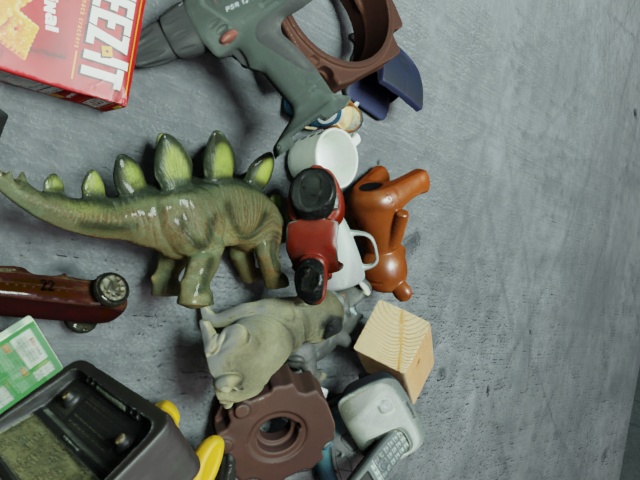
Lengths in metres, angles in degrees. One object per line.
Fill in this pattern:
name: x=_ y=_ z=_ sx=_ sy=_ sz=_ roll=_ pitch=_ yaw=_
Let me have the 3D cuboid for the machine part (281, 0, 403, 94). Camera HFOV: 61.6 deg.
machine part: x=0.003 y=-0.304 z=0.723 sx=0.201 sy=0.087 sz=0.201 roll=-37 pitch=104 yaw=-32

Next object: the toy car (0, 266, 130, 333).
toy car: x=-0.297 y=0.053 z=0.545 sx=0.202 sy=0.089 sz=0.053 roll=15 pitch=54 yaw=-41

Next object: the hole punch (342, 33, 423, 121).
hole punch: x=0.110 y=-0.265 z=0.861 sx=0.142 sy=0.092 sz=0.115 roll=20 pitch=79 yaw=-39

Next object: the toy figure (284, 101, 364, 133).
toy figure: x=0.015 y=-0.190 z=0.808 sx=0.154 sy=0.058 sz=0.064 roll=6 pitch=137 yaw=-42

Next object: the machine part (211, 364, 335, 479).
machine part: x=-0.063 y=0.265 z=0.765 sx=0.179 sy=0.056 sz=0.179 roll=-6 pitch=112 yaw=-16

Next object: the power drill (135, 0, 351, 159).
power drill: x=-0.079 y=-0.199 z=0.622 sx=0.232 sy=0.086 sz=0.207 roll=-34 pitch=93 yaw=5

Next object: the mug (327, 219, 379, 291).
mug: x=0.031 y=0.014 z=0.822 sx=0.081 sy=0.110 sz=0.107 roll=-64 pitch=142 yaw=-68

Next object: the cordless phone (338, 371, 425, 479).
cordless phone: x=0.062 y=0.297 z=0.788 sx=0.184 sy=0.089 sz=0.146 roll=-42 pitch=114 yaw=-36

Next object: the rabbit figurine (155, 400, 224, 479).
rabbit figurine: x=-0.197 y=0.297 z=0.654 sx=0.162 sy=0.122 sz=0.173 roll=-30 pitch=97 yaw=-60

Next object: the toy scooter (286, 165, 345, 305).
toy scooter: x=-0.001 y=-0.002 z=0.727 sx=0.135 sy=0.075 sz=0.184 roll=42 pitch=49 yaw=-74

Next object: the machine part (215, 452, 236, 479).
machine part: x=-0.138 y=0.350 z=0.716 sx=0.039 sy=0.084 sz=0.138 roll=12 pitch=124 yaw=-17

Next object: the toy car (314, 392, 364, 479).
toy car: x=0.042 y=0.347 z=0.887 sx=0.109 sy=0.103 sz=0.161 roll=-21 pitch=109 yaw=-37

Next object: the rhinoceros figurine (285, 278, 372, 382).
rhinoceros figurine: x=0.011 y=0.130 z=0.841 sx=0.190 sy=0.073 sz=0.112 roll=-42 pitch=122 yaw=-28

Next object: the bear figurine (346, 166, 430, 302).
bear figurine: x=0.114 y=-0.008 z=0.885 sx=0.132 sy=0.120 sz=0.195 roll=-37 pitch=121 yaw=-36

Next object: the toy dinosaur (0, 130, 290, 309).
toy dinosaur: x=-0.150 y=-0.026 z=0.630 sx=0.471 sy=0.105 sz=0.198 roll=-5 pitch=97 yaw=-57

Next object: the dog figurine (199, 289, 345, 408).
dog figurine: x=-0.049 y=0.127 z=0.692 sx=0.191 sy=0.172 sz=0.121 roll=-14 pitch=119 yaw=-8

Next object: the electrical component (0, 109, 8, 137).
electrical component: x=-0.340 y=-0.091 z=0.456 sx=0.058 sy=0.115 sz=0.134 roll=32 pitch=76 yaw=-78

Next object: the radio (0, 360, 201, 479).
radio: x=-0.232 y=0.207 z=0.531 sx=0.131 sy=0.230 sz=0.073 roll=-41 pitch=124 yaw=-33
